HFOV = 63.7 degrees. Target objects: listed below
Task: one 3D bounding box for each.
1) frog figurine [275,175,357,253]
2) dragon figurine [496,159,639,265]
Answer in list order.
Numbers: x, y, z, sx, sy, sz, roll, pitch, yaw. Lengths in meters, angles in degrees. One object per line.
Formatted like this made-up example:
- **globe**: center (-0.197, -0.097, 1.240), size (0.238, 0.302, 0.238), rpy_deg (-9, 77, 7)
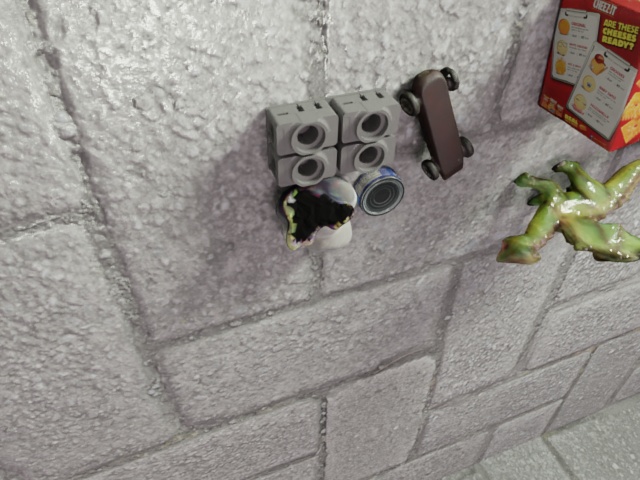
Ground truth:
- **frog figurine**: center (0.003, -0.042, 0.836), size (0.137, 0.123, 0.159), rpy_deg (-49, 170, 8)
- **dragon figurine**: center (0.522, -0.044, 0.972), size (0.410, 0.249, 0.119), rpy_deg (-16, 136, 3)
